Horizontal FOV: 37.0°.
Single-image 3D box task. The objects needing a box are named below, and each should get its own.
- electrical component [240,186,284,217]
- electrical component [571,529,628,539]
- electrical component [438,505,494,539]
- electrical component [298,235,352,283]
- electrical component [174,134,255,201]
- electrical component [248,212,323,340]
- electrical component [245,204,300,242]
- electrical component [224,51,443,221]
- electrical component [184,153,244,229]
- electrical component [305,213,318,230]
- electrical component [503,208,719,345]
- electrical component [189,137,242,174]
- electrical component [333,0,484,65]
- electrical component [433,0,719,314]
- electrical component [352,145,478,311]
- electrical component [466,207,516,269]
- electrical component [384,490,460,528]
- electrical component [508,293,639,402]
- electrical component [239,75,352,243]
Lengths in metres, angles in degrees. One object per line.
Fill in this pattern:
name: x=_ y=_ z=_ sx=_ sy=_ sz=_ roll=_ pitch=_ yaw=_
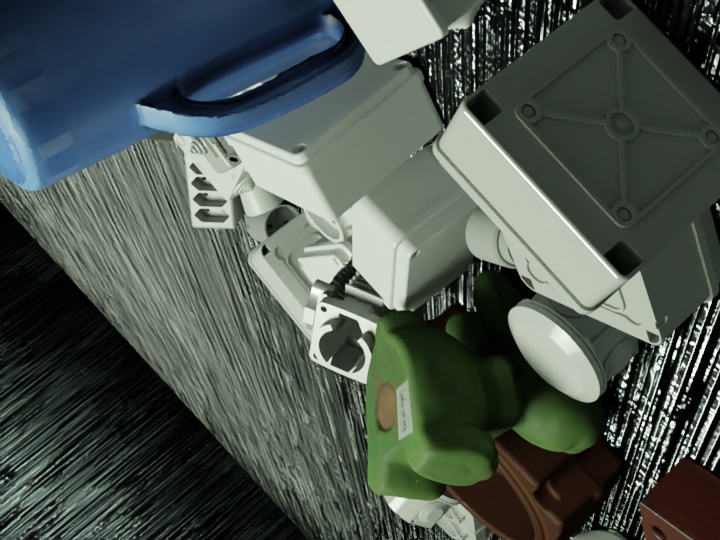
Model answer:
electrical component: x=-0.108 y=-0.092 z=1.073 sx=0.044 sy=0.044 sz=0.065 roll=18 pitch=139 yaw=59
electrical component: x=0.233 y=0.276 z=0.963 sx=0.079 sy=0.044 sz=0.077 roll=54 pitch=162 yaw=-10
electrical component: x=0.105 y=0.227 z=1.148 sx=0.089 sy=0.062 sz=0.150 roll=40 pitch=159 yaw=30
electrical component: x=0.000 y=0.000 z=0.962 sx=0.078 sy=0.057 sz=0.113 roll=55 pitch=162 yaw=-12
electrical component: x=-0.123 y=-0.124 z=0.997 sx=0.099 sy=0.048 sz=0.099 roll=49 pitch=147 yaw=8
electrical component: x=-0.046 y=0.006 z=1.052 sx=0.113 sy=0.078 sz=0.057 roll=52 pitch=159 yaw=-3
electrical component: x=-0.095 y=-0.049 z=1.119 sx=0.043 sy=0.043 sz=0.081 roll=58 pitch=161 yaw=-21
electrical component: x=-0.019 y=-0.097 z=0.734 sx=0.109 sy=0.109 sz=0.056 roll=28 pitch=154 yaw=51
electrical component: x=-0.147 y=-0.096 z=1.129 sx=0.047 sy=0.075 sz=0.083 roll=2 pitch=116 yaw=10
electrical component: x=-0.023 y=-0.058 z=0.935 sx=0.040 sy=0.040 sz=0.046 roll=52 pitch=156 yaw=-2
electrical component: x=0.136 y=-0.019 z=0.592 sx=0.113 sy=0.057 sz=0.078 roll=28 pitch=151 yaw=51
electrical component: x=-0.108 y=-0.126 z=0.911 sx=0.061 sy=0.096 sz=0.061 roll=54 pitch=163 yaw=-12
electrical component: x=0.020 y=-0.169 z=0.592 sx=0.099 sy=0.048 sz=0.100 roll=55 pitch=162 yaw=-13
electrical component: x=0.110 y=-0.055 z=0.499 sx=0.108 sy=0.109 sz=0.056 roll=49 pitch=160 yaw=7
electrical component: x=0.041 y=-0.026 z=0.778 sx=0.057 sy=0.078 sz=0.113 roll=48 pitch=162 yaw=20
electrical component: x=0.103 y=-0.020 z=0.698 sx=0.078 sy=0.040 sz=0.040 roll=21 pitch=146 yaw=57
electrical component: x=0.060 y=0.205 z=1.038 sx=0.080 sy=0.051 sz=0.080 roll=36 pitch=-162 yaw=-13
electrical component: x=0.142 y=0.043 z=0.713 sx=0.080 sy=0.051 sz=0.080 roll=44 pitch=161 yaw=19
electrical component: x=-0.037 y=-0.100 z=0.846 sx=0.150 sy=0.062 sz=0.089 roll=54 pitch=162 yaw=-9
